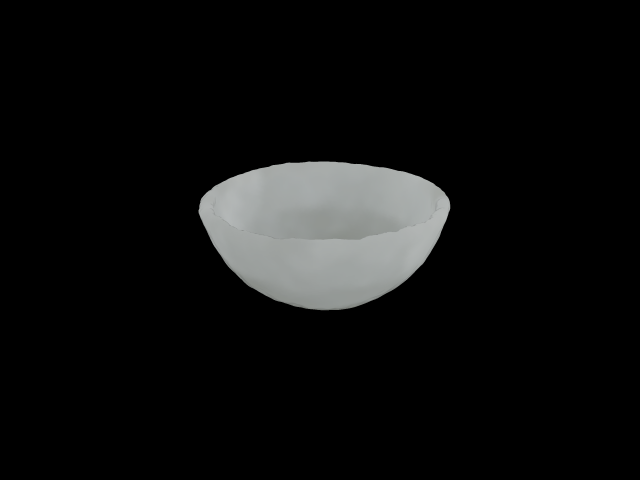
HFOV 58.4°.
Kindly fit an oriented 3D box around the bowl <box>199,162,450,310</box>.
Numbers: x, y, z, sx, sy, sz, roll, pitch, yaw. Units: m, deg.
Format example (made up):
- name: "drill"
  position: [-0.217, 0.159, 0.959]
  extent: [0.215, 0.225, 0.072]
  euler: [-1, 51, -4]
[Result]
- name: "bowl"
  position: [0.004, 0.001, 0.400]
  extent: [0.167, 0.075, 0.167]
  euler: [0, 23, 0]
